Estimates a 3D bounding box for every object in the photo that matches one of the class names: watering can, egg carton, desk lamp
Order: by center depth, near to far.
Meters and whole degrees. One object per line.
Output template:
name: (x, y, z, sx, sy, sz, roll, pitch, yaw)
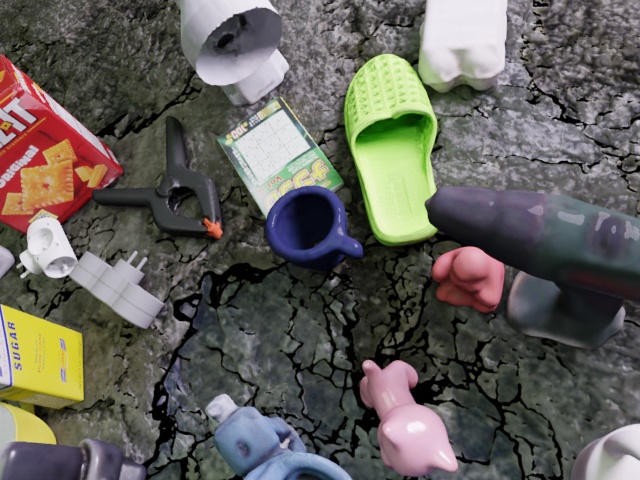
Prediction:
watering can: (0.246, 0.196, 0.427, 0.100, 0.194, 0.173, 29, 78, 27)
egg carton: (0.180, -0.259, 0.722, 0.107, 0.069, 0.150, 1, 67, 18)
desk lamp: (-0.125, -0.270, 0.742, 0.118, 0.214, 0.202, -36, 61, 0)

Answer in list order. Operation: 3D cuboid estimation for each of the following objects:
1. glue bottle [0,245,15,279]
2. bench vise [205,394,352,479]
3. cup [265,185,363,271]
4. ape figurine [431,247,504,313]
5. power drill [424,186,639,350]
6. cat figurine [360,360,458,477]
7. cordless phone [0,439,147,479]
glue bottle: (-0.496, 0.015, 0.757, 0.078, 0.173, 0.037, -47, 62, -6)
bench vise: (-0.053, 0.226, 0.495, 0.206, 0.220, 0.121, 26, 77, 26)
cup: (0.006, 0.002, 0.647, 0.117, 0.095, 0.092, 26, 77, 26)
ape figurine: (0.154, 0.035, 0.587, 0.076, 0.092, 0.077, -35, 61, 1)
power drill: (0.214, 0.029, 0.504, 0.229, 0.209, 0.076, 11, 71, 22)
cat figurine: (0.076, 0.168, 0.537, 0.067, 0.118, 0.127, -32, 61, 2)
cordless phone: (-0.267, 0.269, 0.563, 0.094, 0.185, 0.147, -3, 66, 17)
